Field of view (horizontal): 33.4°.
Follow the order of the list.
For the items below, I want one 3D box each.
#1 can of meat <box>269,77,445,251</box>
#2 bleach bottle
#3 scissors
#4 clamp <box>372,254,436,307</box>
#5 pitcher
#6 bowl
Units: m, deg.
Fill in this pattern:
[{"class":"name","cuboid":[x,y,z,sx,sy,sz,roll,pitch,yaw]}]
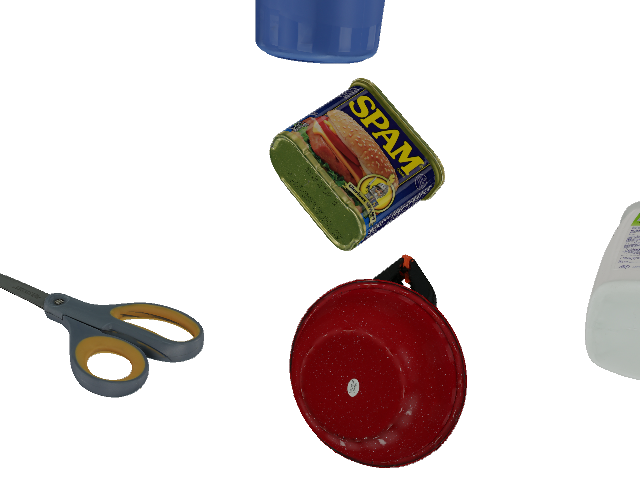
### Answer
[{"class":"can of meat","cuboid":[0.024,-0.054,0.773,0.083,0.102,0.058,-35,-9,-27]},{"class":"bleach bottle","cuboid":[0.249,0.017,0.734,0.103,0.068,0.250,9,22,20]},{"class":"scissors","cuboid":[-0.178,0.057,0.714,0.202,0.016,0.096,10,34,15]},{"class":"clamp","cuboid":[0.083,0.087,1.087,0.120,0.171,0.039,16,-38,17]},{"class":"pitcher","cuboid":[0.011,-0.273,0.884,0.145,0.243,0.149,7,19,9]},{"class":"bowl","cuboid":[0.036,0.115,0.879,0.162,0.162,0.055,0,4,25]}]
